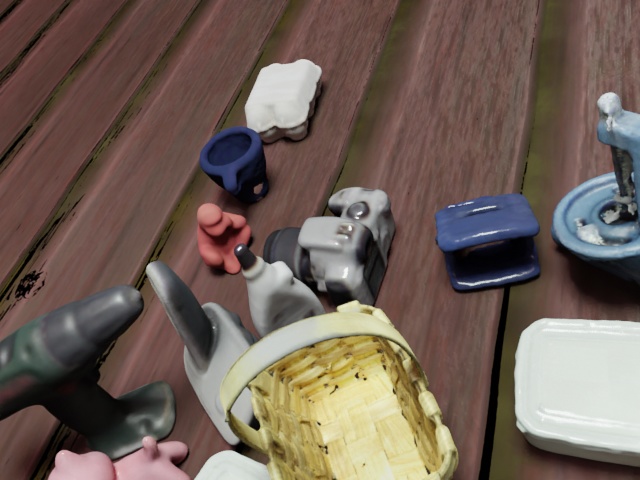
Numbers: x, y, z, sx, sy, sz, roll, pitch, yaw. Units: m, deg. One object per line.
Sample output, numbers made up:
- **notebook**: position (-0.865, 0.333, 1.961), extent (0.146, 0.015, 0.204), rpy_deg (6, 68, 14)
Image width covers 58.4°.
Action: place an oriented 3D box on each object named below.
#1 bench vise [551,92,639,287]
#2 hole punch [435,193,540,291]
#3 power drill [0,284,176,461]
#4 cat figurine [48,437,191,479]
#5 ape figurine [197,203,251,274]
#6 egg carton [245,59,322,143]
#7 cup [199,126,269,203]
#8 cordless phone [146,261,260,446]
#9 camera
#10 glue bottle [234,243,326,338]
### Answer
- **bench vise**: position (0.303, -0.025, 0.501), extent (0.206, 0.220, 0.122), rpy_deg (23, 64, 35)
- **hole punch**: position (0.178, -0.011, 0.628), extent (0.108, 0.091, 0.101), rpy_deg (-12, 49, 13)
- **power drill**: position (-0.240, 0.147, 0.590), extent (0.229, 0.209, 0.075), rpy_deg (-24, 48, 2)
- **cat figurine**: position (-0.208, 0.235, 0.567), extent (0.128, 0.118, 0.067), rpy_deg (-29, 48, -2)
- **ape figurine**: position (-0.133, -0.010, 0.754), extent (0.078, 0.092, 0.076), rpy_deg (-37, 48, -10)
- **egg carton**: position (-0.056, -0.224, 0.912), extent (0.107, 0.070, 0.150), rpy_deg (-2, 52, 21)
- **cup**: position (-0.110, -0.089, 0.807), extent (0.091, 0.095, 0.117), rpy_deg (-17, 48, 9)
- **cordless phone**: position (-0.115, 0.112, 0.584), extent (0.094, 0.185, 0.147), rpy_deg (-40, 49, -12)
- **camera**: position (0.006, 0.002, 0.681), extent (0.136, 0.101, 0.143), rpy_deg (5, 55, 25)
- **glue bottle**: position (-0.050, 0.058, 0.609), extent (0.078, 0.173, 0.037), rpy_deg (-37, 48, -9)
